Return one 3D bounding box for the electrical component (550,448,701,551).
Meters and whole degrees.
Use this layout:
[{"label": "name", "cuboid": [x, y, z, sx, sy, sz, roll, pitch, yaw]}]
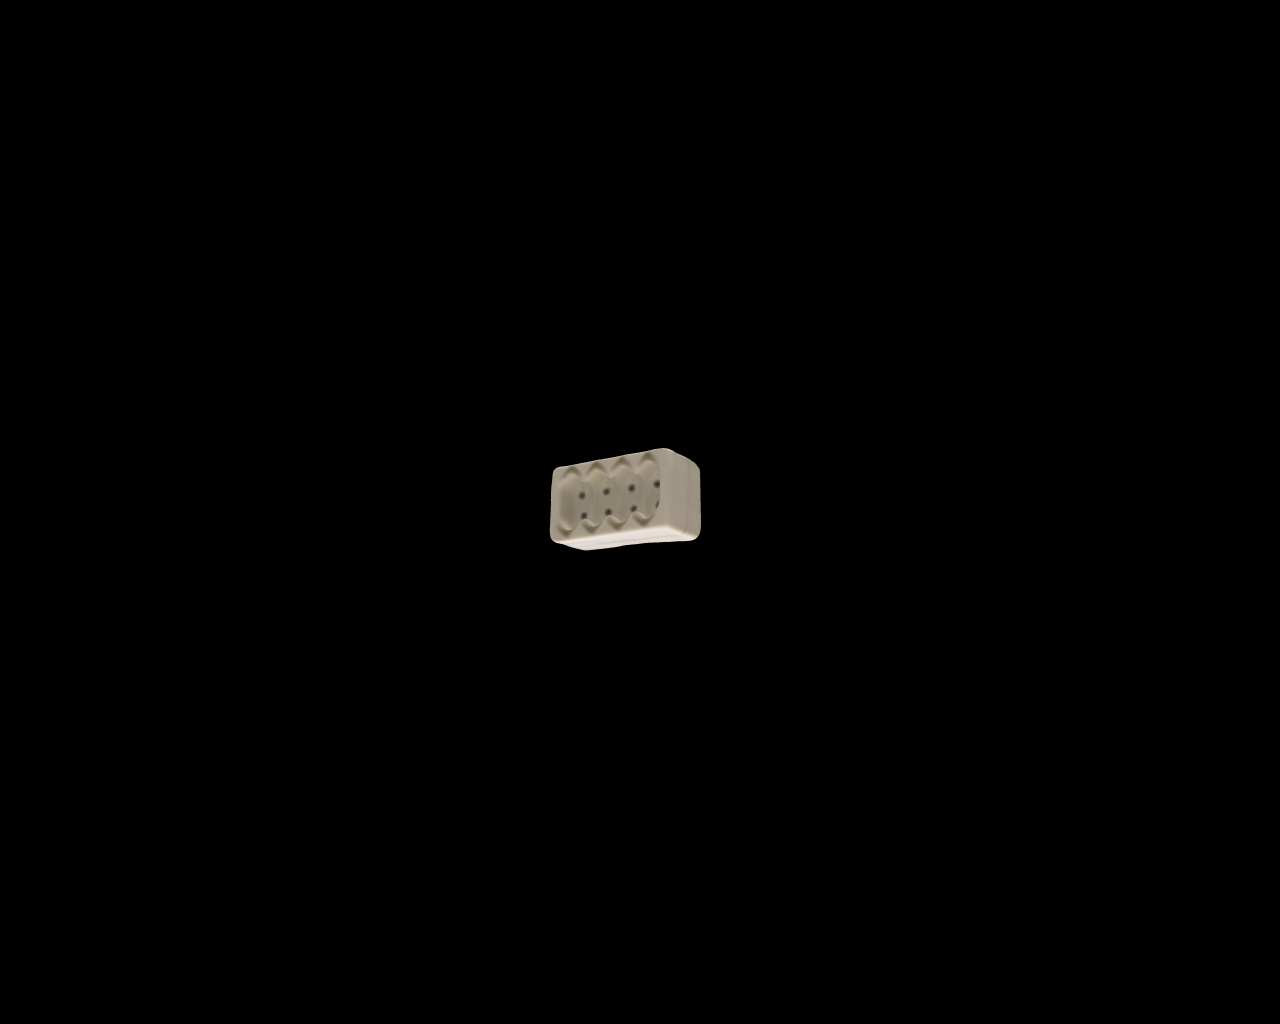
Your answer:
[{"label": "electrical component", "cuboid": [0.001, -0.003, 0.650, 0.083, 0.047, 0.076, -7, -14, 30]}]
